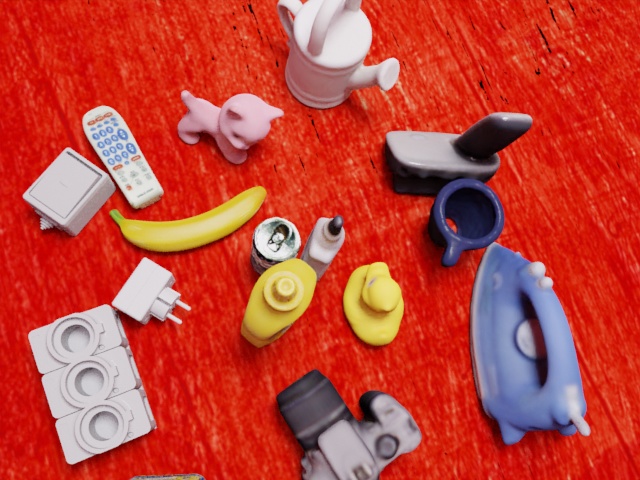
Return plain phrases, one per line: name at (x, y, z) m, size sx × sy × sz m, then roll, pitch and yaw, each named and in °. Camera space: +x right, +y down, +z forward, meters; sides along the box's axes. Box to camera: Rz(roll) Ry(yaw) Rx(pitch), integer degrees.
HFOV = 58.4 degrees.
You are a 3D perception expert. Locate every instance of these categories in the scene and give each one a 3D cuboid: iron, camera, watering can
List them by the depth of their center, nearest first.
camera at (0.024, 0.211, 0.655) m, size 0.143 × 0.100 × 0.137 m, roll -32°, pitch 83°, yaw -15°
iron at (0.259, 0.113, 0.697) m, size 0.119 × 0.141 × 0.258 m, roll -5°, pitch 77°, yaw -10°
watering can at (0.021, -0.252, 0.722) m, size 0.173 × 0.194 × 0.101 m, roll 18°, pitch 74°, yaw -4°

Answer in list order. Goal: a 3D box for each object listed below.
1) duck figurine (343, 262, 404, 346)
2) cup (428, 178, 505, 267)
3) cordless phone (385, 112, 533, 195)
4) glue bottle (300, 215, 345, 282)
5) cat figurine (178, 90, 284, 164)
duck figurine at (0.073, 0.076, 0.704) m, size 0.077 × 0.086 × 0.104 m, roll -4°, pitch 77°, yaw -10°
cup at (0.173, -0.011, 0.738) m, size 0.091 × 0.095 × 0.118 m, roll 25°, pitch 74°, yaw -2°
cordless phone at (0.167, -0.125, 0.718) m, size 0.148 × 0.185 × 0.094 m, roll -1°, pitch 76°, yaw -9°
glue bottle at (0.006, 0.002, 0.667) m, size 0.037 × 0.173 × 0.078 m, roll 23°, pitch 74°, yaw -3°
cat figurine at (-0.114, -0.152, 0.715) m, size 0.128 × 0.117 × 0.067 m, roll 21°, pitch 74°, yaw -3°
